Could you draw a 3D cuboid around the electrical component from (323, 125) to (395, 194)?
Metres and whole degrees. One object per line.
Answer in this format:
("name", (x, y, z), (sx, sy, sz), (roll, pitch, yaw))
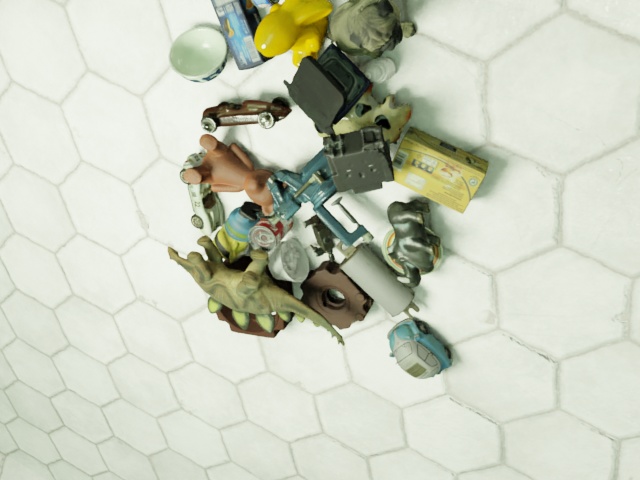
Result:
("electrical component", (0.076, -0.142, 1.000), (0.115, 0.058, 0.134), (-10, 145, 15))

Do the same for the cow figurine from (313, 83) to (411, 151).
("cow figurine", (0.079, -0.236, 1.038), (0.195, 0.085, 0.127), (-2, 111, 21))

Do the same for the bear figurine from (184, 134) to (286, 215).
("bear figurine", (-0.176, -0.137, 1.180), (0.196, 0.132, 0.120), (30, 99, 12))

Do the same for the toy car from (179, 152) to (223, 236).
("toy car", (-0.277, -0.108, 1.272), (0.056, 0.073, 0.201), (7, 121, 24))

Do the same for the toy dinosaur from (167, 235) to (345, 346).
("toy dinosaur", (-0.157, 0.117, 1.228), (0.472, 0.105, 0.198), (21, 138, 17))

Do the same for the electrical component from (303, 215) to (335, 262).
("electrical component", (-0.003, -0.005, 1.220), (0.045, 0.078, 0.102), (-22, 119, -7))

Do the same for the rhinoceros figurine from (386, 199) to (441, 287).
("rhinoceros figurine", (0.188, 0.010, 1.114), (0.112, 0.073, 0.190), (-5, 114, 23))

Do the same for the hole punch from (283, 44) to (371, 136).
("hole punch", (0.015, -0.275, 0.972), (0.142, 0.092, 0.115), (45, 146, 1))

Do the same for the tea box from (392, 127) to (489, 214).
("tea box", (0.226, -0.136, 1.042), (0.170, 0.068, 0.098), (27, 126, 5))

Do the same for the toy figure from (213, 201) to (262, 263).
("toy figure", (-0.197, -0.023, 1.285), (0.089, 0.082, 0.180), (46, 135, 16))

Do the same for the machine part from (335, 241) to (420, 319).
("machine part", (0.129, 0.090, 1.210), (0.243, 0.079, 0.079), (43, 126, -6))

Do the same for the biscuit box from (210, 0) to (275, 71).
("biscuit box", (-0.158, -0.434, 1.037), (0.059, 0.063, 0.202), (-10, 114, 27))

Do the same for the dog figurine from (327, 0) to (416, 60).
("dog figurine", (0.065, -0.356, 0.909), (0.172, 0.190, 0.121), (-23, 107, 34))

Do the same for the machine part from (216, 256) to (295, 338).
("machine part", (-0.173, 0.146, 1.368), (0.201, 0.087, 0.201), (5, 119, 21))

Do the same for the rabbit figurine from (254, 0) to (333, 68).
("rabbit figurine", (-0.047, -0.376, 0.957), (0.122, 0.173, 0.162), (49, 129, -4))

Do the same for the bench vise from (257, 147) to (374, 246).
("bench vise", (0.008, -0.071, 1.119), (0.223, 0.129, 0.240), (-43, 90, 2))

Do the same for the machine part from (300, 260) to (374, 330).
("machine part", (0.037, 0.133, 1.289), (0.180, 0.056, 0.179), (11, 122, 19))

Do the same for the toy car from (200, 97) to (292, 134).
("toy car", (-0.156, -0.264, 1.118), (0.202, 0.089, 0.053), (1, 122, 24))

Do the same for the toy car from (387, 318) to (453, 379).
("toy car", (0.228, 0.271, 1.259), (0.161, 0.103, 0.109), (43, 127, -3))
